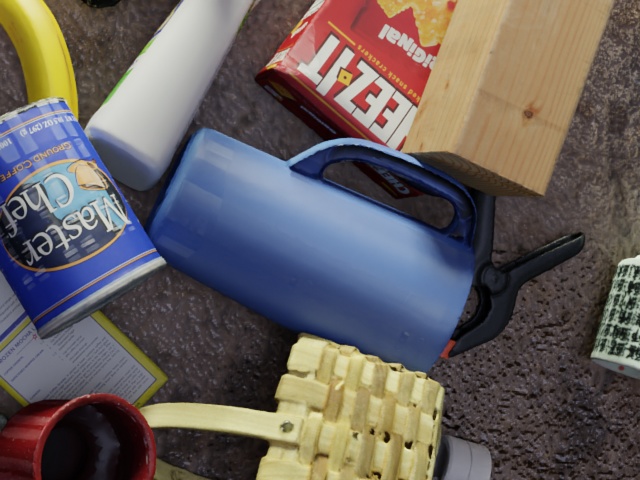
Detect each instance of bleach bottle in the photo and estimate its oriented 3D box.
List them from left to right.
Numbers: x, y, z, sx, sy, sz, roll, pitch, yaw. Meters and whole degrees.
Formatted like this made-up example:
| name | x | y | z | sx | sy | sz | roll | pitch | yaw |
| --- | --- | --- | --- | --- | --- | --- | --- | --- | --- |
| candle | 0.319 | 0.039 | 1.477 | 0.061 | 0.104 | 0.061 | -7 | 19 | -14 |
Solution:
| name | x | y | z | sx | sy | sz | roll | pitch | yaw |
| --- | --- | --- | --- | --- | --- | --- | --- | --- | --- |
| bleach bottle | -0.094 | -0.163 | 0.837 | 0.068 | 0.103 | 0.250 | 33 | 73 | -12 |

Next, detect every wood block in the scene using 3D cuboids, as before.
| name | x | y | z | sx | sy | sz | roll | pitch | yaw |
| --- | --- | --- | --- | --- | --- | --- | --- | --- | --- |
| wood block | 0.152 | -0.146 | 0.828 | 0.090 | 0.090 | 0.206 | 22 | 86 | -20 |

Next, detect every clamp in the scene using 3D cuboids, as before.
| name | x | y | z | sx | sy | sz | roll | pitch | yaw |
| --- | --- | --- | --- | --- | --- | --- | --- | --- | --- |
| clamp | 0.155 | 0.032 | 0.926 | 0.120 | 0.039 | 0.171 | 26 | 88 | -8 |

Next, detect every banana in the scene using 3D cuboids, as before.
| name | x | y | z | sx | sy | sz | roll | pitch | yaw |
| --- | --- | --- | --- | --- | --- | --- | --- | --- | --- |
| banana | -0.222 | -0.123 | 0.824 | 0.070 | 0.037 | 0.198 | -18 | 91 | 14 |

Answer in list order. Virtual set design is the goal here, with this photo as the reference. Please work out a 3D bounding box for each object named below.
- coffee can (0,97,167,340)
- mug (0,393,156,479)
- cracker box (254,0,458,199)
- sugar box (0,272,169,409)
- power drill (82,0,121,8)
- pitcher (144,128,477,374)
| name | x | y | z | sx | sy | sz | roll | pitch | yaw |
| --- | --- | --- | --- | --- | --- | --- | --- | --- | --- |
| coffee can | -0.189 | -0.015 | 0.757 | 0.102 | 0.103 | 0.140 | -32 | 90 | -14 |
| mug | -0.170 | 0.164 | 0.749 | 0.093 | 0.082 | 0.117 | -34 | 107 | -37 |
| cracker box | 0.077 | -0.167 | 0.889 | 0.164 | 0.072 | 0.213 | 39 | 80 | -13 |
| sugar box | -0.211 | 0.077 | 0.817 | 0.093 | 0.048 | 0.176 | -45 | 97 | -12 |
| power drill | -0.091 | -0.242 | 0.784 | 0.184 | 0.188 | 0.057 | -48 | 116 | -14 |
| pitcher | -0.005 | 0.001 | 0.834 | 0.242 | 0.145 | 0.149 | 26 | 62 | -11 |
